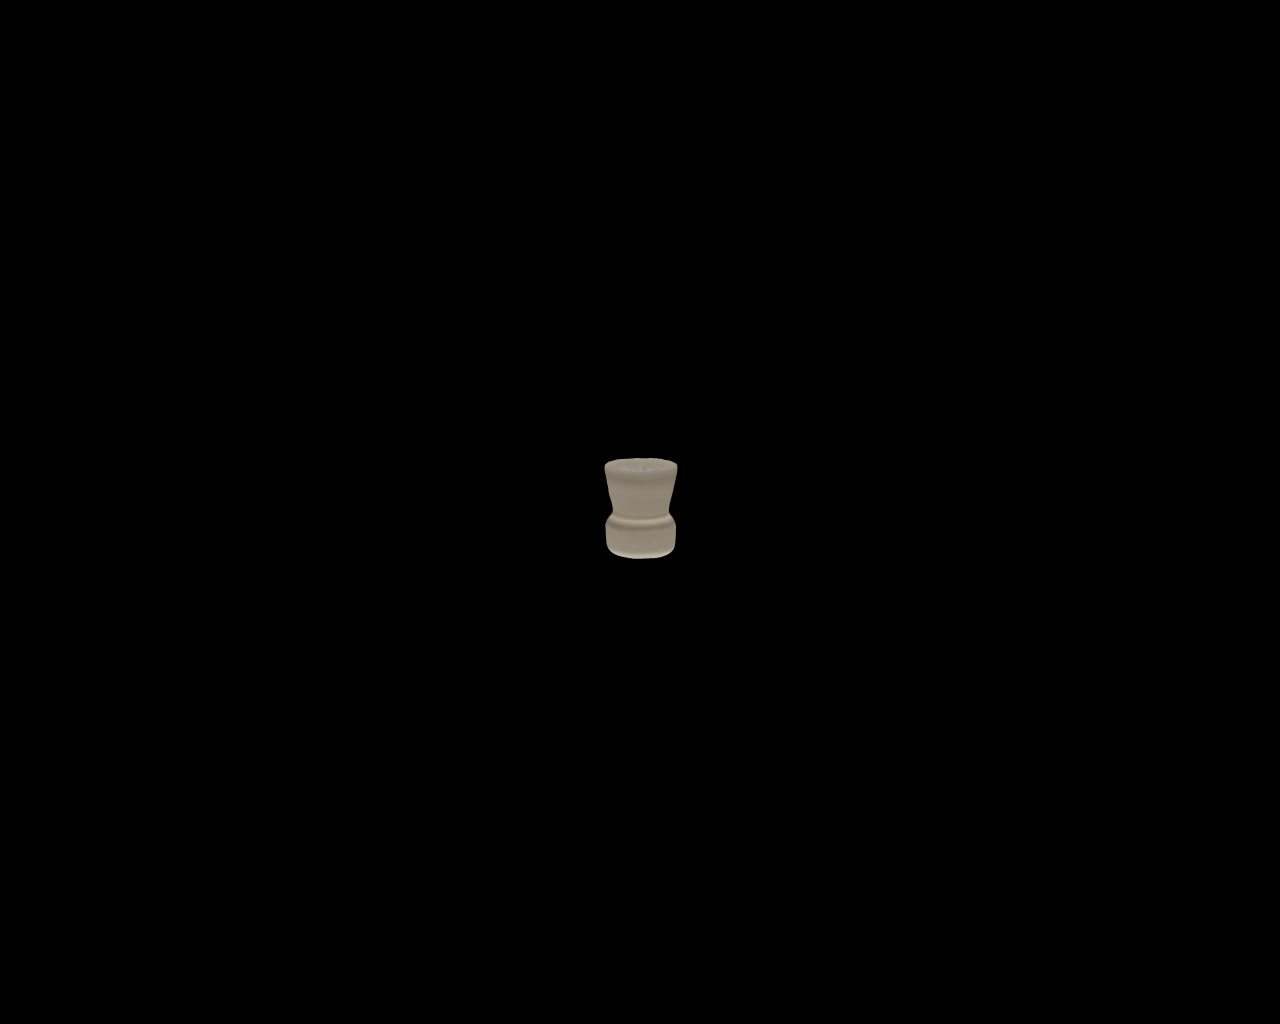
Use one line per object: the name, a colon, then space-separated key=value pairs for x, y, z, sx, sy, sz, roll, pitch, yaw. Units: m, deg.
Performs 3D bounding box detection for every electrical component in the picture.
electrical component: x=0.001 y=-0.003 z=0.650 sx=0.045 sy=0.055 sz=0.045 roll=0 pitch=14 yaw=0
